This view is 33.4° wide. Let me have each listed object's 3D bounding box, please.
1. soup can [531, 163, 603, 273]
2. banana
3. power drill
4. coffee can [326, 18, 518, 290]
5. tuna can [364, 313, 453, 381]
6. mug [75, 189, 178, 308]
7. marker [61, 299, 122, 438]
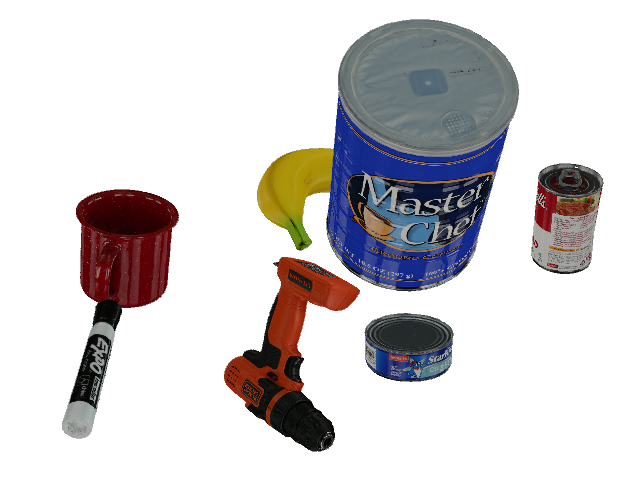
[{"bbox_3d":[0.267,-0.023,1.159,0.068,0.102,0.068,-1,34,1],"label":"soup can"},{"bbox_3d":[-0.004,-0.043,0.854,0.037,0.069,0.197,-35,2,28],"label":"banana"},{"bbox_3d":[-0.024,0.126,1.217,0.057,0.188,0.185,15,10,-45],"label":"power drill"},{"bbox_3d":[0.058,-0.049,0.657,0.102,0.103,0.140,0,-36,-3],"label":"coffee can"},{"bbox_3d":[0.086,0.104,1.039,0.086,0.034,0.086,-1,21,0],"label":"tuna can"},{"bbox_3d":[-0.182,0.015,0.981,0.093,0.081,0.117,10,28,2],"label":"mug"},{"bbox_3d":[-0.151,0.081,0.713,0.020,0.020,0.121,0,37,1],"label":"marker"}]
